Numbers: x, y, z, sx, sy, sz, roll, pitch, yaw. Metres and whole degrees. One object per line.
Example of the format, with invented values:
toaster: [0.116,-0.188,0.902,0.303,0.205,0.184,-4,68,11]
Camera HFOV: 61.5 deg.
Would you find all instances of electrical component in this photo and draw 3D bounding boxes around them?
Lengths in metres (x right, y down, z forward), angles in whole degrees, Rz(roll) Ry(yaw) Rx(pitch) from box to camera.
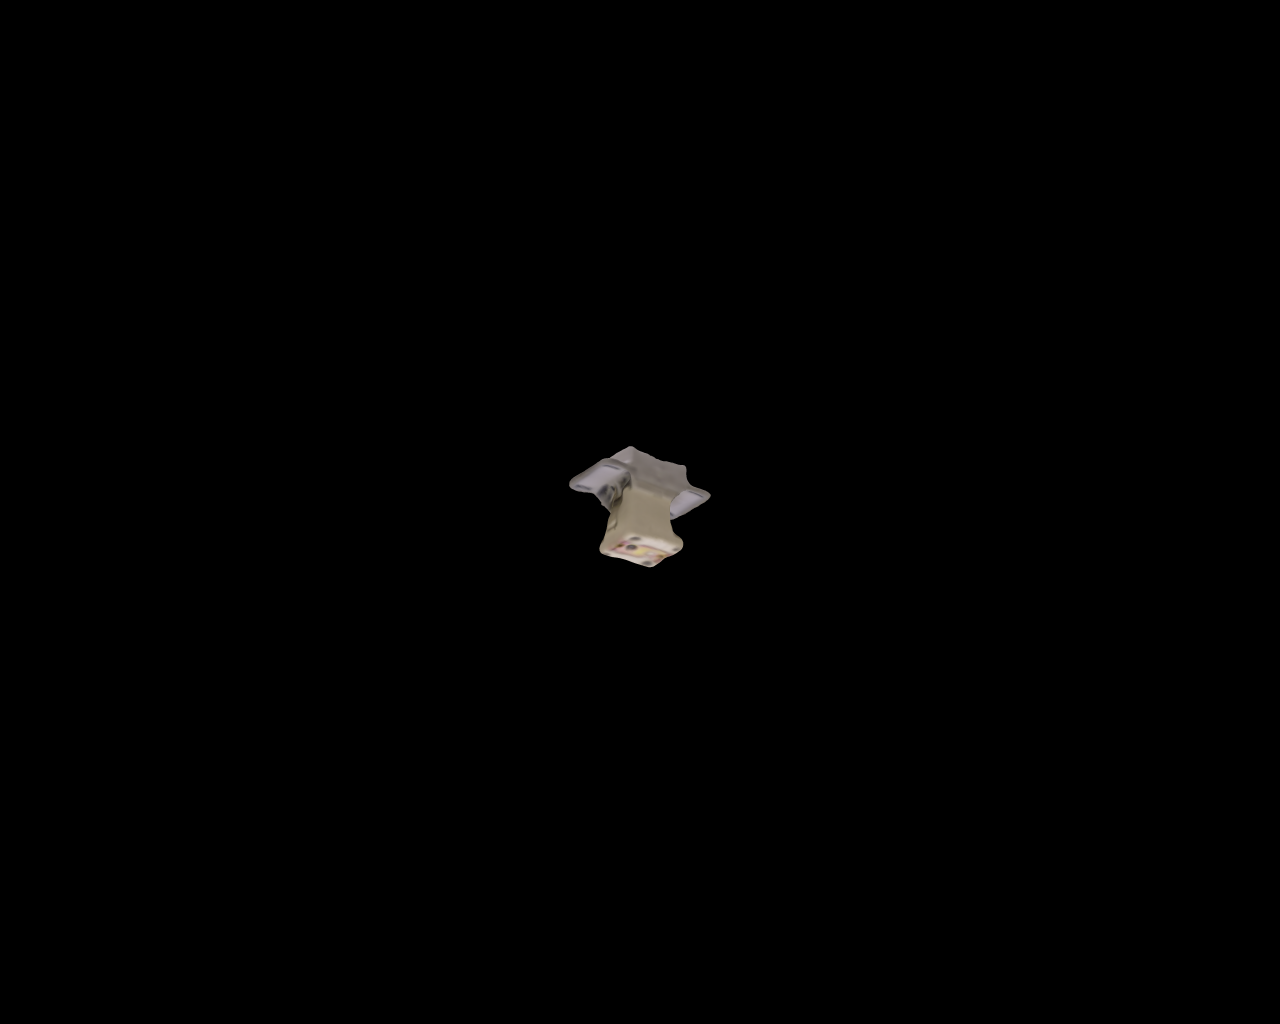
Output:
electrical component: [0.001,-0.003,0.650,0.081,0.064,0.042,18,-32,-31]
